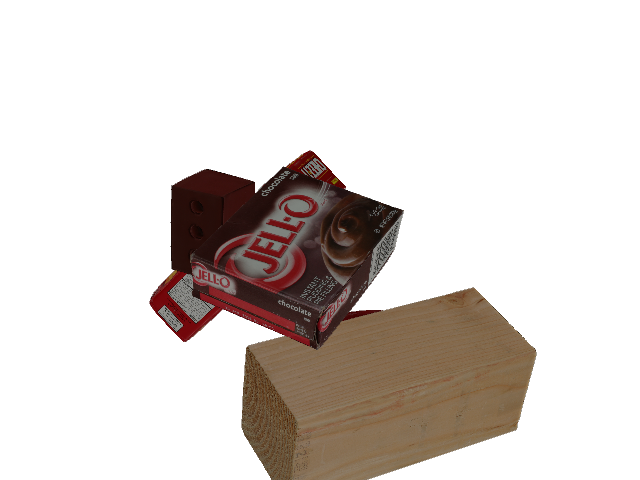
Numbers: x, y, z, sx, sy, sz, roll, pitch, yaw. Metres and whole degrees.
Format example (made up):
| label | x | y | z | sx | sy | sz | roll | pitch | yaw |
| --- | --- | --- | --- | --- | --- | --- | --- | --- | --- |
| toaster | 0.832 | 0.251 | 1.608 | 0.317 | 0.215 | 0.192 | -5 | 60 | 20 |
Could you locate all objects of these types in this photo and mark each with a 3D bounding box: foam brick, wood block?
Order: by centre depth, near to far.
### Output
| label | x | y | z | sx | sy | sz | roll | pitch | yaw |
| --- | --- | --- | --- | --- | --- | --- | --- | --- | --- |
| wood block | 0.051 | 0.117 | 0.831 | 0.205 | 0.090 | 0.091 | -12 | 38 | -25 |
| foam brick | -0.091 | -0.013 | 0.901 | 0.053 | 0.078 | 0.051 | 14 | 24 | 28 |

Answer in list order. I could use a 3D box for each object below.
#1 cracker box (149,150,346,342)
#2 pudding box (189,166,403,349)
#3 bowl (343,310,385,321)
| label | x | y | z | sx | sy | sz | roll | pitch | yaw |
| --- | --- | --- | --- | --- | --- | --- | --- | --- | --- |
| cracker box | -0.085 | 0.003 | 1.234 | 0.214 | 0.072 | 0.164 | -43 | 3 | 26 |
| pudding box | -0.013 | 0.008 | 0.658 | 0.090 | 0.039 | 0.113 | 22 | 40 | 19 |
| bowl | 0.063 | 0.131 | 1.065 | 0.162 | 0.055 | 0.162 | 3 | 25 | -1 |
